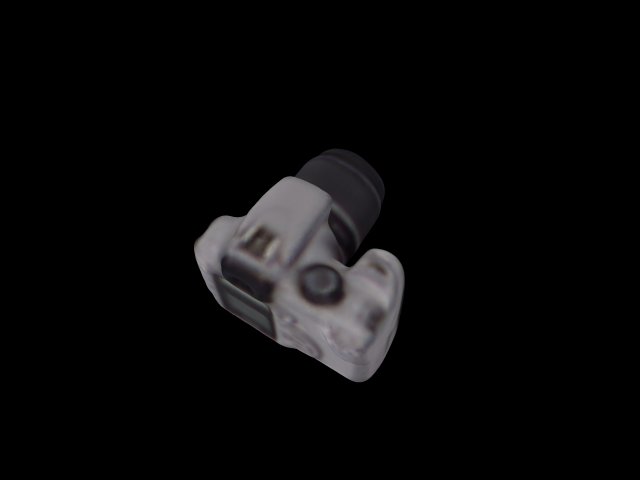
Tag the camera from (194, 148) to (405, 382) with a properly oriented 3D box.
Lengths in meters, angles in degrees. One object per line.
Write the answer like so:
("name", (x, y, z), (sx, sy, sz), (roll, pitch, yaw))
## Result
("camera", (0.004, 0.001, 0.400), (0.143, 0.101, 0.137), (28, 62, 16))
